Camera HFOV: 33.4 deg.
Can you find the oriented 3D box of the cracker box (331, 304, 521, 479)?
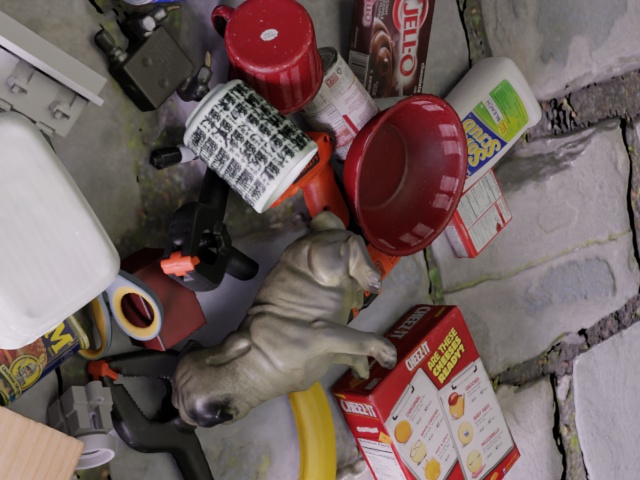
[{"bbox_3d":[0.120,0.202,1.169,0.164,0.072,0.213,-41,115,-35],"label":"cracker box"}]

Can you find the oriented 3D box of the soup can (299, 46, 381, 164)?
[{"bbox_3d":[0.016,-0.135,1.074,0.102,0.069,0.068,50,60,-30],"label":"soup can"}]

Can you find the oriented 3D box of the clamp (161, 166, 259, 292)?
[{"bbox_3d":[-0.095,0.007,0.957,0.171,0.039,0.120,-61,132,-61],"label":"clamp"}]

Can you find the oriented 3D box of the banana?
[{"bbox_3d":[-0.013,0.216,1.072,0.069,0.037,0.198,8,85,-42],"label":"banana"}]

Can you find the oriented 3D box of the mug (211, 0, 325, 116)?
[{"bbox_3d":[-0.053,-0.180,0.987,0.093,0.117,0.081,-49,166,-12],"label":"mug"}]

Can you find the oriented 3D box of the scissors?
[{"bbox_3d":[-0.179,0.008,0.880,0.016,0.096,0.202,-81,172,-69],"label":"scissors"}]

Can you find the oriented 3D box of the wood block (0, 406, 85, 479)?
[{"bbox_3d":[-0.273,0.229,0.806,0.090,0.091,0.206,34,68,-37],"label":"wood block"}]

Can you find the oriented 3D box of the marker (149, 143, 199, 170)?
[{"bbox_3d":[-0.108,-0.087,0.997,0.120,0.020,0.020,-20,104,-40],"label":"marker"}]

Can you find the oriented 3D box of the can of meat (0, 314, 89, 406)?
[{"bbox_3d":[-0.248,0.070,0.850,0.083,0.058,0.102,-40,115,-31],"label":"can of meat"}]

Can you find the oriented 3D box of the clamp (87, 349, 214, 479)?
[{"bbox_3d":[-0.119,0.151,0.977,0.209,0.036,0.164,44,63,-32],"label":"clamp"}]

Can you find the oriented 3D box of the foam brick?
[{"bbox_3d":[-0.147,0.051,0.942,0.051,0.053,0.078,-35,114,-36],"label":"foam brick"}]

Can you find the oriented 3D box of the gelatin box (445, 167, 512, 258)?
[{"bbox_3d":[0.180,-0.032,1.247,0.089,0.030,0.073,-42,116,-33],"label":"gelatin box"}]

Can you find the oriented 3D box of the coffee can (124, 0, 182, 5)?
[{"bbox_3d":[-0.108,-0.263,0.938,0.140,0.103,0.103,-15,101,-41],"label":"coffee can"}]

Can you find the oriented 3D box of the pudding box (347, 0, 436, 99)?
[{"bbox_3d":[0.074,-0.208,1.125,0.089,0.039,0.113,-10,117,-40],"label":"pudding box"}]

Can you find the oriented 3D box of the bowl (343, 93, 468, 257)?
[{"bbox_3d":[0.074,-0.067,1.050,0.161,0.055,0.162,-16,115,-39],"label":"bowl"}]

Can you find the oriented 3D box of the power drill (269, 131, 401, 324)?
[{"bbox_3d":[-0.007,0.001,1.064,0.184,0.057,0.187,-48,123,-34],"label":"power drill"}]

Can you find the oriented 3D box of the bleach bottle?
[{"bbox_3d":[0.150,-0.095,1.200,0.250,0.068,0.102,-49,120,-27],"label":"bleach bottle"}]
